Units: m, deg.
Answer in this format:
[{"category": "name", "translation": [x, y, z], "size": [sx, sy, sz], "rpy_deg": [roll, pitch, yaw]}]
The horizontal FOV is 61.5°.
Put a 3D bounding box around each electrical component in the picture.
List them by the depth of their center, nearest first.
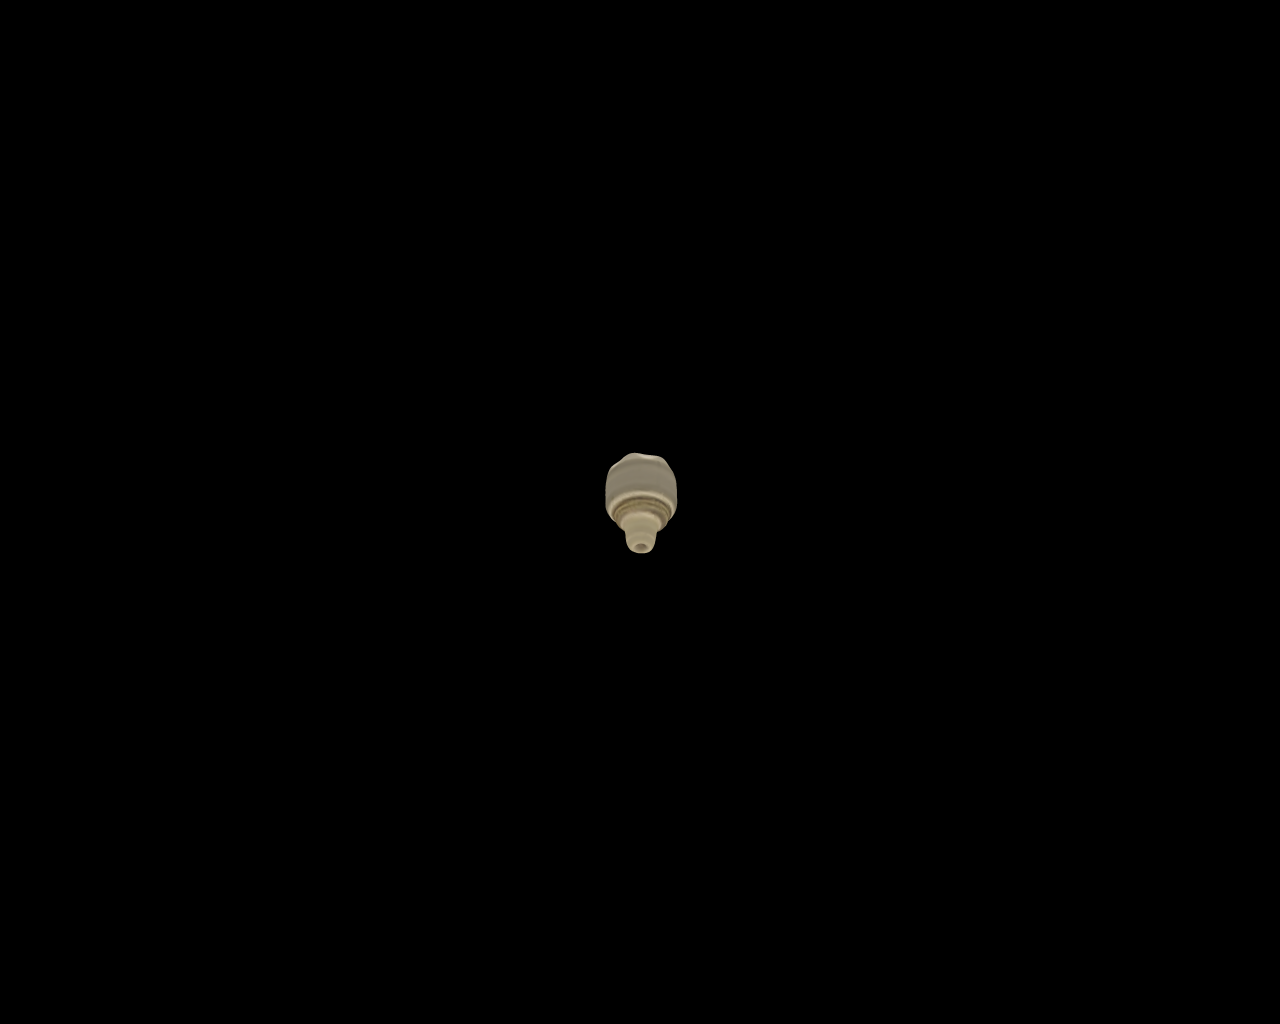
[{"category": "electrical component", "translation": [0.001, -0.003, 0.650], "size": [0.043, 0.062, 0.043], "rpy_deg": [0, -37, 0]}]
